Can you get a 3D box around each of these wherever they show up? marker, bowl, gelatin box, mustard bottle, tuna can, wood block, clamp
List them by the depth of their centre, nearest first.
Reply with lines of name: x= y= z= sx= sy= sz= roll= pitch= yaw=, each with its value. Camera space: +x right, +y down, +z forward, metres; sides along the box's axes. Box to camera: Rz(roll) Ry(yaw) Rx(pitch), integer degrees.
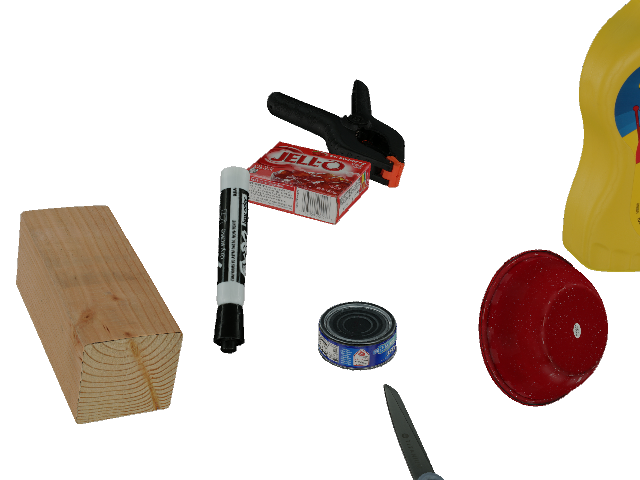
mustard bottle: x=0.195 y=-0.078 z=0.611 sx=0.096 sy=0.192 sz=0.058 roll=-8 pitch=29 yaw=-12
marker: x=-0.055 y=0.011 z=0.666 sx=0.020 sy=0.121 sz=0.020 roll=0 pitch=-23 yaw=0
gelatin box: x=-0.012 y=-0.050 z=0.897 sx=0.089 sy=0.030 sz=0.073 roll=15 pitch=32 yaw=19
wood block: x=-0.210 y=0.061 z=0.989 sx=0.090 sy=0.091 sz=0.206 roll=-6 pitch=36 yaw=-30
bowl: x=0.238 y=0.089 z=1.076 sx=0.161 sy=0.162 sz=0.055 roll=0 pitch=-1 yaw=-32
clamp: x=0.022 y=-0.111 z=1.085 sx=0.120 sy=0.039 sz=0.172 roll=-12 pitch=40 yaw=-19
tuna can: x=0.040 y=0.102 z=1.153 sx=0.086 sy=0.034 sz=0.086 roll=0 pitch=30 yaw=0

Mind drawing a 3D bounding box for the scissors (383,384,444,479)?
scissors: x=0.083 y=0.151 z=0.610 sx=0.096 sy=0.016 sz=0.201 roll=6 pitch=32 yaw=0
